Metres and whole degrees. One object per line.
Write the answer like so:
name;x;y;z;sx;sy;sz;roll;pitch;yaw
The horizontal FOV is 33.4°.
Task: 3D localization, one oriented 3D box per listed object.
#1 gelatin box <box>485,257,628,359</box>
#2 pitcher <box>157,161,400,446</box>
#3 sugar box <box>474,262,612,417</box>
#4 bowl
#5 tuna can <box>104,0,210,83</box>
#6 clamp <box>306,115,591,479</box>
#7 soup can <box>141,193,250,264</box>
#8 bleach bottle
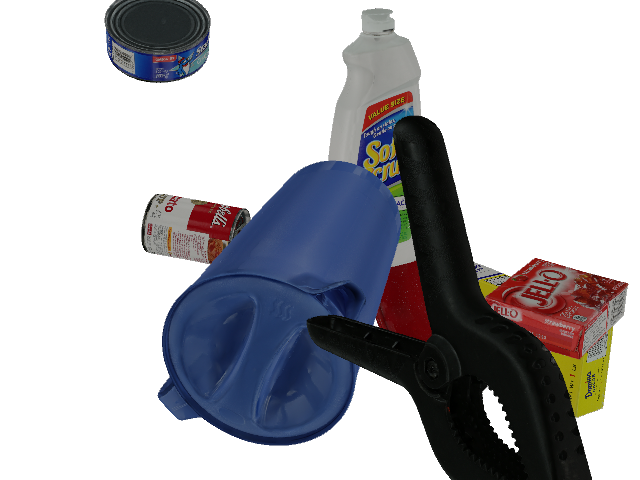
gelatin box;0.165;0.046;0.749;0.073;0.030;0.089;16;26;31
pitcher;-0.022;0.036;0.800;0.149;0.145;0.242;10;27;11
sugar box;0.188;0.089;1.003;0.048;0.093;0.176;-11;21;-39
bowl;0.129;0.059;1.202;0.055;0.162;0.161;-12;-8;43
tuna can;-0.134;-0.168;0.880;0.086;0.086;0.034;0;-43;-8
clamp;0.069;0.050;0.531;0.036;0.165;0.210;-10;43;-32
soup can;-0.134;-0.010;1.154;0.102;0.068;0.068;11;2;11
bleach bottle;0.049;-0.098;1.044;0.102;0.251;0.068;-9;24;-17
